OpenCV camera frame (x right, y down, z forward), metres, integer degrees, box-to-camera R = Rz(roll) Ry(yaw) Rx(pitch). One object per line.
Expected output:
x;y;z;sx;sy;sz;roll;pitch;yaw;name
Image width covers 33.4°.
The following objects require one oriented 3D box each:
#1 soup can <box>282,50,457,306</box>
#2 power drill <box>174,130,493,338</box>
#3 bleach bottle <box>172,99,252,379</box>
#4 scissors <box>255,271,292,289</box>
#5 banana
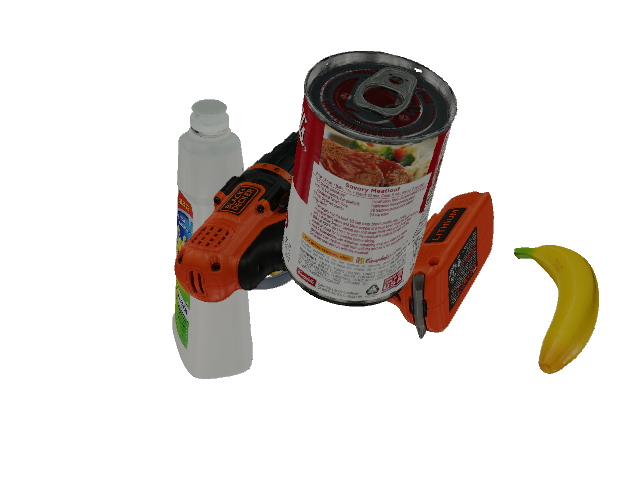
0.020;-0.027;0.499;0.068;0.102;0.068;5;42;-5;soup can
0.018;-0.011;0.730;0.188;0.057;0.184;10;41;25;power drill
-0.095;-0.006;0.919;0.068;0.251;0.103;-7;35;-14;bleach bottle
-0.009;0.033;1.160;0.202;0.016;0.096;4;22;5;scissors
0.229;0.056;1.006;0.070;0.037;0.197;-27;25;17;banana
